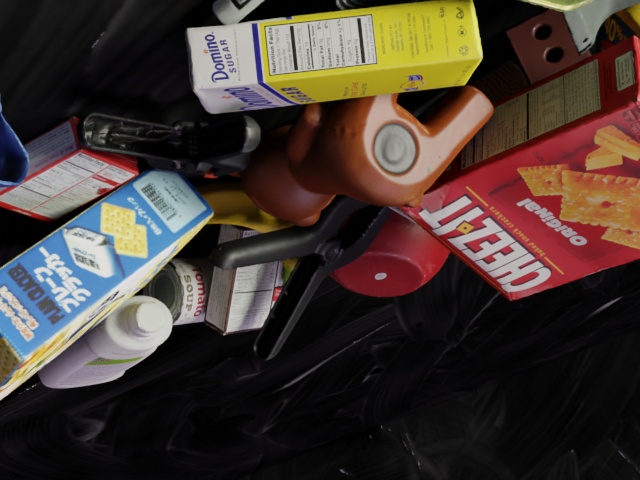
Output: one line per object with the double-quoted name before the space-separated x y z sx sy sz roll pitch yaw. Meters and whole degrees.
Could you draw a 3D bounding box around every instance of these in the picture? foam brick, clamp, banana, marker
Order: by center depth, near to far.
"marker" -0.017 -0.167 0.630 0.121 0.020 0.020 -32 159 32
"clamp" -0.084 -0.067 0.759 0.120 0.039 0.171 7 -179 14
"foam brick" 0.189 -0.138 0.850 0.053 0.078 0.051 -26 160 12
"banana" -0.059 -0.014 0.957 0.037 0.069 0.197 20 171 40
"clamp" -0.006 0.001 0.960 0.210 0.036 0.164 -44 146 -11

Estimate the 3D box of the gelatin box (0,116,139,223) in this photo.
"gelatin box" -0.187 -0.050 0.769 0.089 0.030 0.073 -27 160 17

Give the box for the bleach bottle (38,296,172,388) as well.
"bleach bottle" -0.200 0.095 1.038 0.102 0.068 0.251 -7 170 -31

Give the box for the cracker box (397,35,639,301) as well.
"cracker box" 0.192 -0.043 0.830 0.214 0.072 0.164 -24 133 36

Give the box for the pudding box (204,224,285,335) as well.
"pudding box" -0.060 0.032 1.040 0.089 0.039 0.113 -4 111 -40

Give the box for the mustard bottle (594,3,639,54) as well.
"mustard bottle" 0.257 -0.142 0.860 0.058 0.096 0.192 -6 130 -14

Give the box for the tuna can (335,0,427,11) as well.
"tuna can" 0.047 -0.169 0.648 0.086 0.034 0.086 -13 170 -3

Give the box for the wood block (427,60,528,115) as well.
"wood block" 0.194 -0.085 0.993 0.091 0.090 0.205 -30 160 25

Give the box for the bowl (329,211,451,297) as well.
"bowl" 0.062 0.013 1.083 0.162 0.055 0.162 4 149 2

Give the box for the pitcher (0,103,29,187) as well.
"pitcher" -0.267 -0.029 0.609 0.144 0.149 0.243 -29 171 -27

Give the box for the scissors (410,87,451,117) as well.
"scissors" 0.054 -0.082 0.967 0.202 0.016 0.096 -29 163 24

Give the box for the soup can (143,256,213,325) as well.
"soup can" -0.118 0.049 1.073 0.102 0.068 0.069 -3 155 -43

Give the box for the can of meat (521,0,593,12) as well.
"can of meat" 0.127 -0.187 0.626 0.101 0.084 0.058 -1 154 -46

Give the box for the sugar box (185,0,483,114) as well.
"sugar box" 0.009 -0.115 0.678 0.176 0.048 0.093 -9 177 1
